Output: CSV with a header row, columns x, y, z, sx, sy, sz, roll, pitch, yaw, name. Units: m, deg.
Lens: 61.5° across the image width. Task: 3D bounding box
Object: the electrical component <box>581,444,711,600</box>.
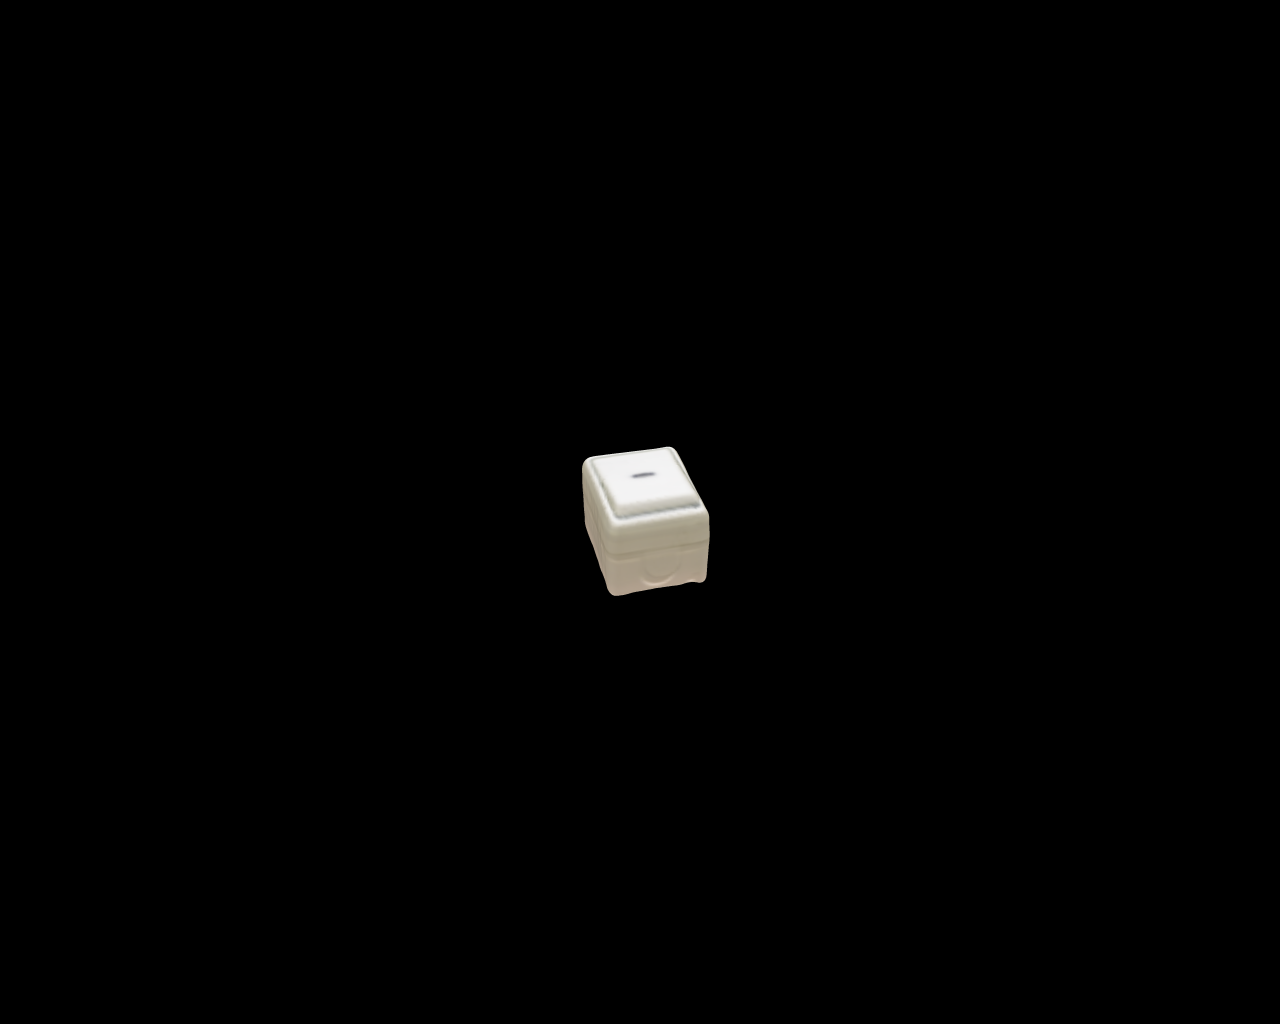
x,y,z,sx,sy,sz,roll,pitch,yaw,name
0.001,-0.003,0.650,0.062,0.061,0.096,-8,36,-11,electrical component
